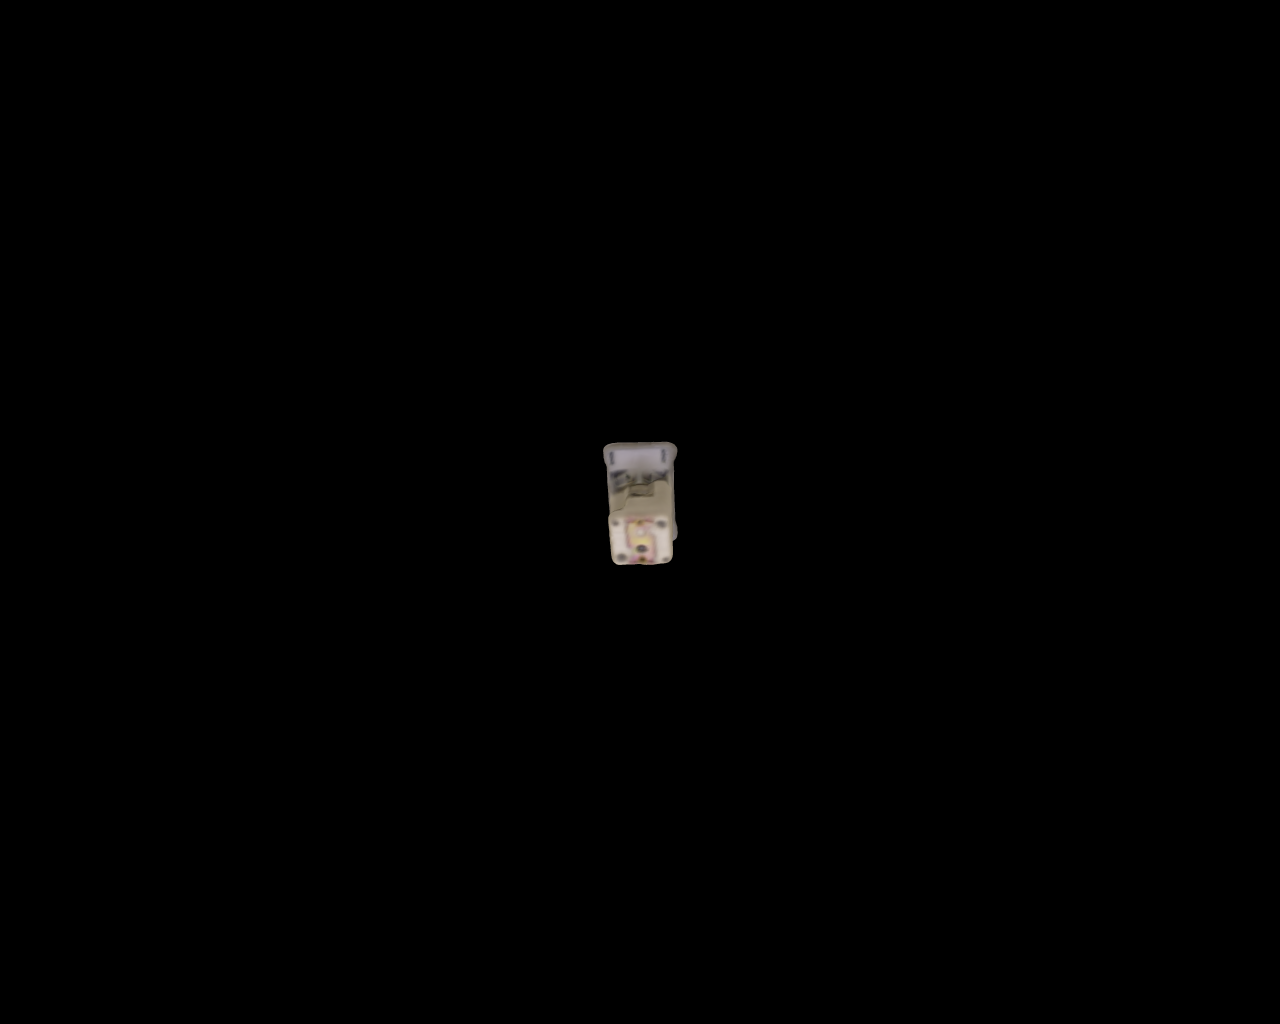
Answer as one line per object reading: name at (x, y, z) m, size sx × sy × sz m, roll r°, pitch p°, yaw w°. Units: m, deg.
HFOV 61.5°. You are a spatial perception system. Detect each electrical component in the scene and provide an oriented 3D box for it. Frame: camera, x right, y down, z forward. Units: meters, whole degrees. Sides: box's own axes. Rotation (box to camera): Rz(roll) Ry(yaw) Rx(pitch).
electrical component at (0.001, -0.003, 0.650) m, size 0.042 × 0.080 × 0.064 m, roll -2°, pitch 43°, yaw 2°
